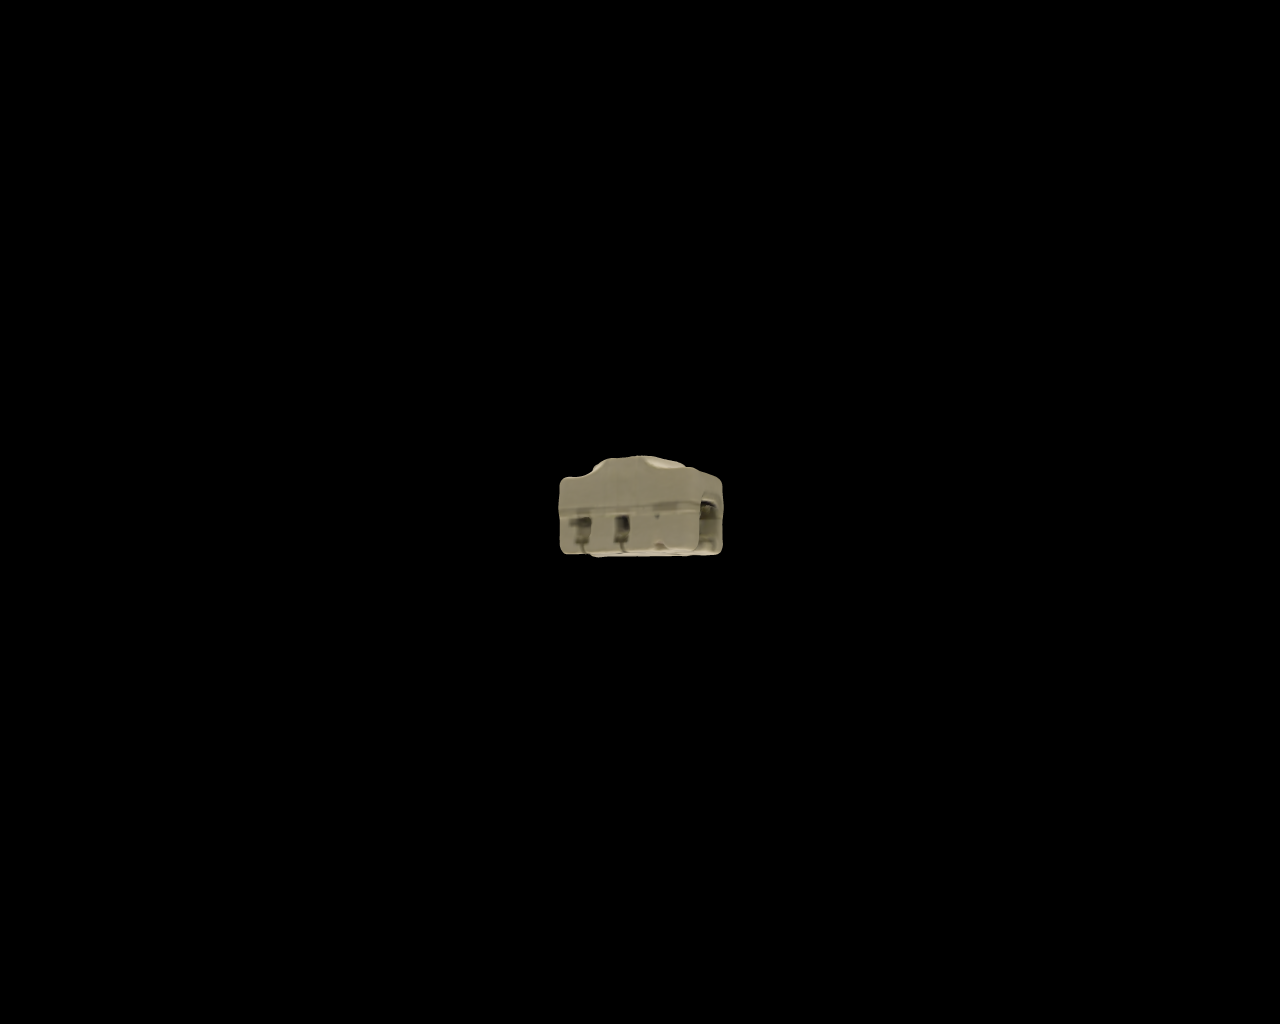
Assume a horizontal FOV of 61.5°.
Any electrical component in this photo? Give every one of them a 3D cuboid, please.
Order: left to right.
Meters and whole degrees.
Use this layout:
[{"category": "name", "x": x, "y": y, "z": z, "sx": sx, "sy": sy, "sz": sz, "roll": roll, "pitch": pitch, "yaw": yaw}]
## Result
[{"category": "electrical component", "x": 0.001, "y": -0.003, "z": 0.650, "sx": 0.089, "sy": 0.055, "sz": 0.050, "roll": -3, "pitch": -7, "yaw": 26}]
